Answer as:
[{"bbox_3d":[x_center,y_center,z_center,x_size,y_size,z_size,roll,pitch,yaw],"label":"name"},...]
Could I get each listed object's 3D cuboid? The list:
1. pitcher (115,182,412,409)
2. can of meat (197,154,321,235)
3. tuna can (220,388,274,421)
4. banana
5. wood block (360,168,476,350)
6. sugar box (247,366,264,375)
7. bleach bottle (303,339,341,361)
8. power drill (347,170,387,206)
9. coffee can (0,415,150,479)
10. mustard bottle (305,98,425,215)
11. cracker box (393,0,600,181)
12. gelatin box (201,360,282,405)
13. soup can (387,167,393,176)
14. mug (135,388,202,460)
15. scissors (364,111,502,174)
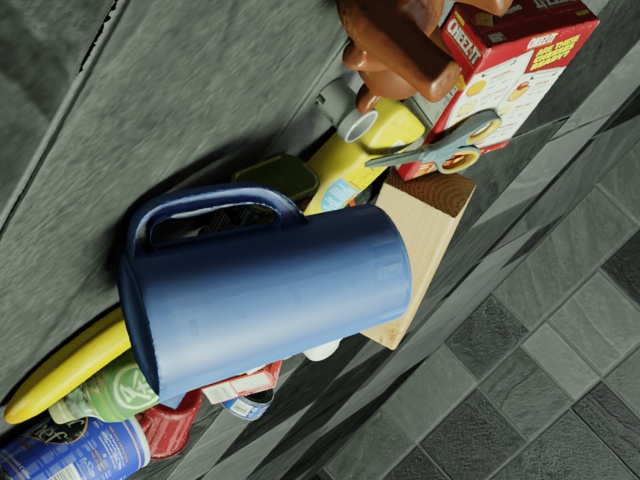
[{"bbox_3d":[-0.049,0.035,0.919,0.242,0.145,0.149,-15,157,-19],"label":"pitcher"},{"bbox_3d":[-0.056,-0.028,1.001,0.101,0.057,0.084,-28,157,-46],"label":"can of meat"},{"bbox_3d":[-0.109,0.213,1.519,0.034,0.086,0.086,-52,164,25],"label":"tuna can"},{"bbox_3d":[-0.212,0.106,1.009,0.197,0.037,0.070,-36,165,-26],"label":"banana"},{"bbox_3d":[0.095,0.013,1.245,0.090,0.091,0.206,-52,166,-52],"label":"wood block"},{"bbox_3d":[-0.030,0.073,1.154,0.093,0.048,0.176,-28,159,-36],"label":"sugar box"},{"bbox_3d":[0.043,0.052,1.388,0.067,0.102,0.251,-29,167,-49],"label":"bleach bottle"},{"bbox_3d":[-0.008,0.002,1.228,0.184,0.057,0.188,-38,164,-32],"label":"power drill"},{"bbox_3d":[-0.262,0.229,1.103,0.140,0.103,0.103,-33,163,-33],"label":"coffee can"},{"bbox_3d":[0.018,-0.068,1.082,0.192,0.058,0.096,-45,164,7],"label":"mustard bottle"},{"bbox_3d":[0.173,-0.169,1.141,0.163,0.072,0.214,-20,155,-33],"label":"cracker box"},{"bbox_3d":[-0.088,0.150,1.249,0.089,0.030,0.073,-19,-151,20],"label":"gelatin box"},{"bbox_3d":[0.114,-0.064,1.339,0.068,0.068,0.102,-39,166,-13],"label":"soup can"},{"bbox_3d":[-0.191,0.202,1.238,0.117,0.093,0.082,-49,170,-48],"label":"mug"},{"bbox_3d":[0.124,-0.101,1.088,0.096,0.016,0.201,-46,158,23],"label":"scissors"}]
